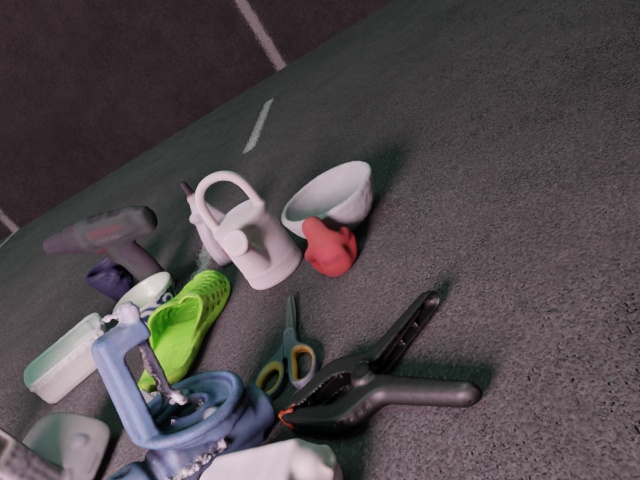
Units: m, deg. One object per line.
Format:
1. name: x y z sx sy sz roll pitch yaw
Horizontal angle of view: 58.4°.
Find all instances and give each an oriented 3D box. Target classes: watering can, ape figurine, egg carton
1. watering can: -0.117 -0.021 0.900 0.101 0.194 0.172 -39 25 -10
2. ape figurine: 0.008 0.003 0.826 0.077 0.092 0.076 -26 26 17
3. egg carton: -0.051 0.237 0.499 0.150 0.069 0.107 -22 27 25

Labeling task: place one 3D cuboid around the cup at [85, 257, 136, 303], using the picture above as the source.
1. cup: -0.423 0.088 1.201 0.092 0.095 0.117 -46 27 -24

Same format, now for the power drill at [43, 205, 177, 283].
1. power drill: -0.394 0.035 1.125 0.229 0.209 0.075 -27 26 15

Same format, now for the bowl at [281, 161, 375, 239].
1. bowl: 0.025 -0.050 0.922 0.167 0.075 0.167 -27 25 15

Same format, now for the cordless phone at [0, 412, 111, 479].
1. cordless phone: -0.364 0.253 0.717 0.094 0.185 0.147 -28 25 14

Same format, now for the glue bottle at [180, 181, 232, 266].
1. glue bottle: -0.206 -0.037 1.066 0.037 0.173 0.078 -7 36 45

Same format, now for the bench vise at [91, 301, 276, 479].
1. bench vise: -0.158 0.181 0.552 0.121 0.220 0.208 -13 32 39
